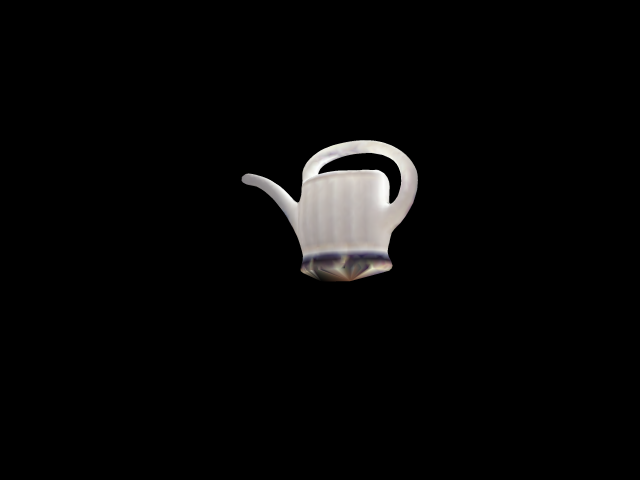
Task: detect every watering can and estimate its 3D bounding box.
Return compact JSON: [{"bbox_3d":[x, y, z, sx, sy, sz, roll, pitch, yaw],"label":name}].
[{"bbox_3d":[0.003,-0.043,0.850,0.346,0.226,0.103,-7,-13,35],"label":"watering can"}]
